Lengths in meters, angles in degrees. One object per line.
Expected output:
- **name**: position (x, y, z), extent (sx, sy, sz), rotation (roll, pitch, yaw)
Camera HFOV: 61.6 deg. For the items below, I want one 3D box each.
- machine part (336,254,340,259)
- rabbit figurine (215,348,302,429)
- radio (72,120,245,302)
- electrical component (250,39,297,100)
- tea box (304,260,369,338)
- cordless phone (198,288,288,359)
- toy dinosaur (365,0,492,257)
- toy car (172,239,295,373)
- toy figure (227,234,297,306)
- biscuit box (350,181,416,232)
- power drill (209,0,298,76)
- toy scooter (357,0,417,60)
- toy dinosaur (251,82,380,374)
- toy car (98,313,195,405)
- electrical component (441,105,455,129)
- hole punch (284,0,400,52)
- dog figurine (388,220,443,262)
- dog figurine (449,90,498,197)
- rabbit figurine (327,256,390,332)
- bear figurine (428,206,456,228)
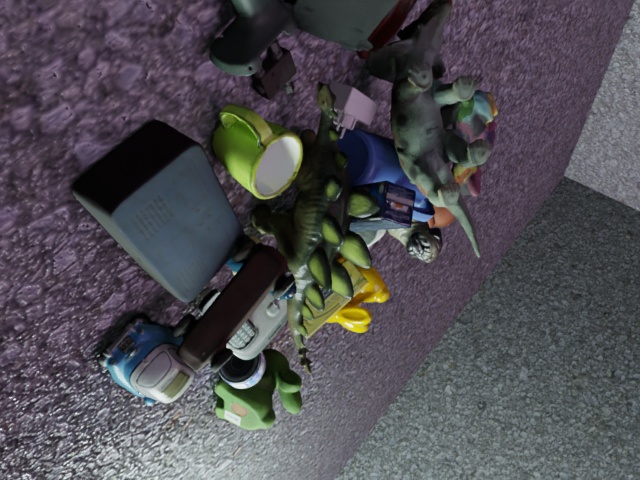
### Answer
- **machine part**: position (-0.002, -0.003, 1.022), extent (0.179, 0.056, 0.179), rotation (-41, 149, -31)
- **rabbit figurine**: position (-0.110, 0.286, 1.087), extent (0.170, 0.159, 0.121), rotation (-51, 149, -48)
- **radio**: position (-0.181, -0.028, 0.660), extent (0.131, 0.073, 0.229), rotation (-49, 155, -18)
- **electrical component**: position (-0.061, -0.217, 0.706), extent (0.063, 0.021, 0.094), rotation (-50, 155, -12)
- **tea box**: position (0.014, 0.118, 1.105), extent (0.169, 0.068, 0.098), rotation (-43, 180, -5)
- **cordless phone**: position (-0.128, 0.104, 0.895), extent (0.146, 0.089, 0.184), rotation (-49, 149, -16)
- **toy dinosaur**: position (0.172, -0.176, 0.876), extent (0.131, 0.192, 0.404), rotation (-14, 108, -12)
- **toy car**: position (-0.120, 0.092, 0.744), extent (0.202, 0.089, 0.053), rotation (-51, 178, 6)
- **toy figure**: position (-0.088, 0.039, 0.802), extent (0.058, 0.155, 0.064), rotation (-28, 142, -42)
- **biscuit box**: position (0.060, -0.049, 0.858), extent (0.063, 0.203, 0.059), rotation (14, 81, -33)
- **power drill**: position (-0.106, -0.264, 0.522), extent (0.232, 0.086, 0.207), rotation (-51, 147, -18)
- **toy scooter**: position (0.081, -0.336, 0.764), extent (0.135, 0.075, 0.183), rotation (-58, 159, 6)
- **toy dinosaur**: position (-0.015, -0.004, 0.821), extent (0.105, 0.199, 0.470), rotation (-16, 131, -33)
- **toy car**: position (-0.233, 0.179, 0.772), extent (0.109, 0.103, 0.161), rotation (-50, 156, -17)
- **electrical component**: position (0.225, -0.250, 1.134), extent (0.115, 0.058, 0.134), rotation (-31, 145, -46)
- **hole punch**: position (0.024, -0.308, 0.653), extent (0.142, 0.092, 0.116), rotation (9, 150, -30)
- **dog figurine**: position (0.203, -0.063, 1.159), extent (0.121, 0.191, 0.172), rotation (-14, 130, -55)
- **dog figurine**: position (0.341, -0.209, 1.243), extent (0.191, 0.109, 0.219), rotation (54, 48, -59)
- **rabbit figurine**: position (0.059, 0.132, 1.208), extent (0.173, 0.162, 0.121), rotation (-29, 160, -15)
- **bear figurine**: position (0.266, -0.107, 1.341), extent (0.195, 0.132, 0.120), rotation (29, 93, -46)
